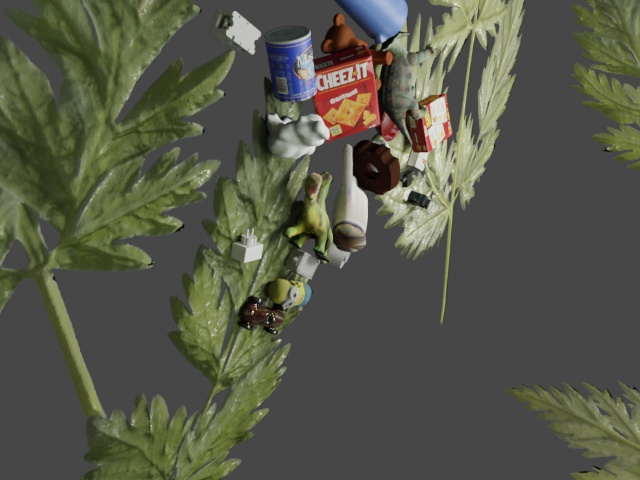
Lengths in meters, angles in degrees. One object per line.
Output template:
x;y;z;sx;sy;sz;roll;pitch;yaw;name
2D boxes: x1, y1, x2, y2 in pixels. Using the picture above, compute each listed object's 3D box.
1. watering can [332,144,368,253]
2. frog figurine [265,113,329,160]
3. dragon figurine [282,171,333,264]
0.086;-0.104;1.535;0.340;0.104;0.229;74;19;-58;watering can
-0.046;-0.242;1.222;0.136;0.160;0.123;32;81;-59;frog figurine
0.004;-0.074;1.476;0.406;0.122;0.245;55;53;-74;dragon figurine
